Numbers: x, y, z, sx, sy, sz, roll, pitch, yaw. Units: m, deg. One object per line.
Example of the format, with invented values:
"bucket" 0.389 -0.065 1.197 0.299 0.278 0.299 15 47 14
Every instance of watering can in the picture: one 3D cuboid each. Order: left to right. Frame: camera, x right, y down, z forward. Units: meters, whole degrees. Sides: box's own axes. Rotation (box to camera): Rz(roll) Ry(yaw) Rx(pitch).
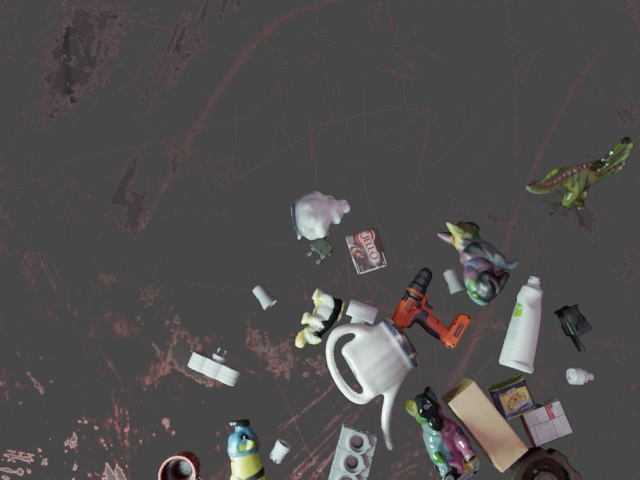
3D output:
"watering can" 0.164 0.356 1.358 0.225 0.104 0.347 -33 93 -7

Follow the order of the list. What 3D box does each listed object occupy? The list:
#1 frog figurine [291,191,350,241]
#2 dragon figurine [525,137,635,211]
"frog figurine" 0.004 -0.072 1.437 0.159 0.120 0.140 -10 60 9
"dragon figurine" 0.716 -0.194 1.378 0.239 0.411 0.124 -48 63 31
